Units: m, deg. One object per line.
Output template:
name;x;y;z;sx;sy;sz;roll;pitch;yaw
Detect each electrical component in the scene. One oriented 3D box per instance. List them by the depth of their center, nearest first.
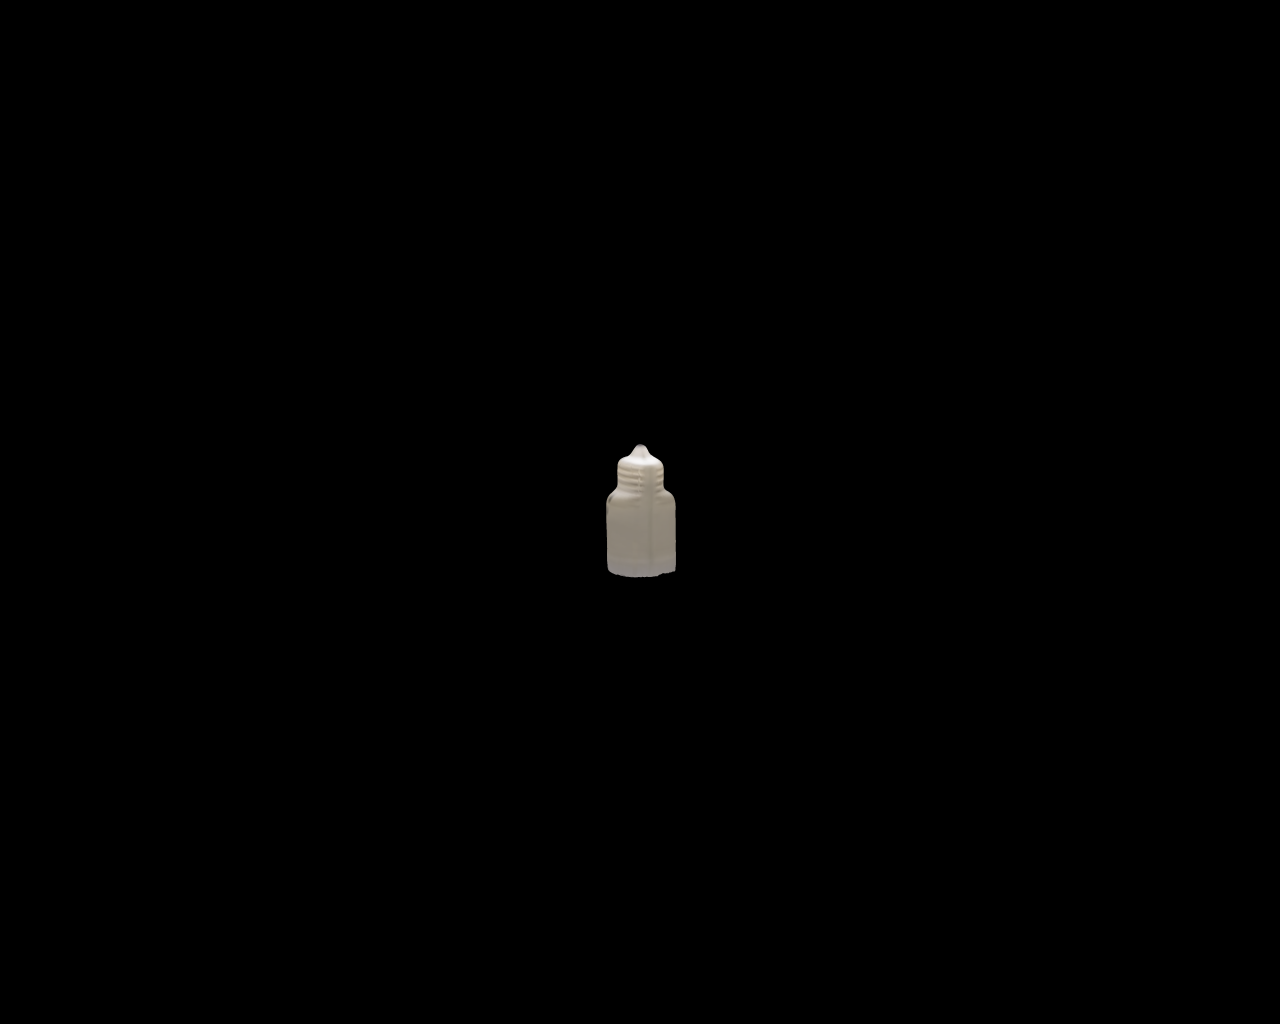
electrical component;0.001;-0.003;0.650;0.043;0.080;0.043;0;11;0
